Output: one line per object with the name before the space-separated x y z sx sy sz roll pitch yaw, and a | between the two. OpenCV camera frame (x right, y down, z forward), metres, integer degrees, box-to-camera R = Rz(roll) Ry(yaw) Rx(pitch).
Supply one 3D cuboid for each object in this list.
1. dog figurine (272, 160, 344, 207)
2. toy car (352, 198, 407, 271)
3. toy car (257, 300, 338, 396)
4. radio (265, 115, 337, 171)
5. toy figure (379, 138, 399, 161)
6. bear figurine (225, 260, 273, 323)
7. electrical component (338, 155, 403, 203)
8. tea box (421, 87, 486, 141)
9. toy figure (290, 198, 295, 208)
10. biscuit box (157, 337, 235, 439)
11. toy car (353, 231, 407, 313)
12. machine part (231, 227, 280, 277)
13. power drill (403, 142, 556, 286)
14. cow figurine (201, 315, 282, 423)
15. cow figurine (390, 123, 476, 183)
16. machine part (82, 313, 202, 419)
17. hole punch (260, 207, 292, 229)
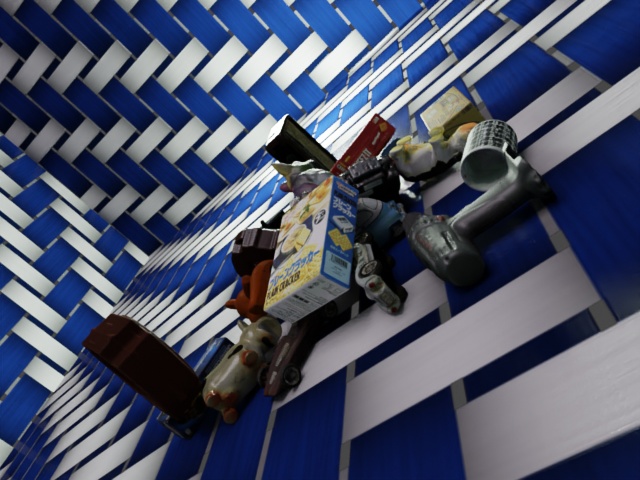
dog figurine | -0.038 -0.106 1.221 0.219 0.108 0.191 21 56 37
toy car | 0.079 -0.023 0.997 0.161 0.103 0.109 -42 19 19
toy car | -0.042 0.175 0.920 0.089 0.053 0.202 -17 32 51
radio | -0.045 -0.239 1.548 0.073 0.229 0.131 -39 22 33
toy figure | 0.146 -0.162 1.223 0.058 0.064 0.154 32 81 35
bear figurine | -0.120 0.129 1.104 0.195 0.120 0.132 -53 37 44
electrical component | 0.097 -0.103 1.042 0.115 0.134 0.058 -25 60 -1
tea box | 0.273 -0.245 1.100 0.098 0.068 0.170 -40 19 21
toy figure | -0.073 -0.034 1.405 0.180 0.089 0.082 -54 30 3
biscuit box | -0.234 0.291 1.077 0.059 0.062 0.203 -18 33 53
toy car | 0.088 0.049 0.863 0.056 0.073 0.202 -38 19 13
machine part | -0.103 0.043 1.139 0.179 0.179 0.056 -29 37 43
power drill | 0.215 -0.044 0.773 0.207 0.086 0.232 -37 21 14
cow figurine | -0.140 0.223 0.990 0.195 0.085 0.127 -51 25 -14
cow figurine | 0.225 -0.158 1.007 0.167 0.098 0.068 -11 29 31
machine part | -0.325 0.228 0.991 0.201 0.201 0.087 -4 40 54
hole punch | -0.085 -0.009 1.302 0.116 0.142 0.092 -38 15 -22
